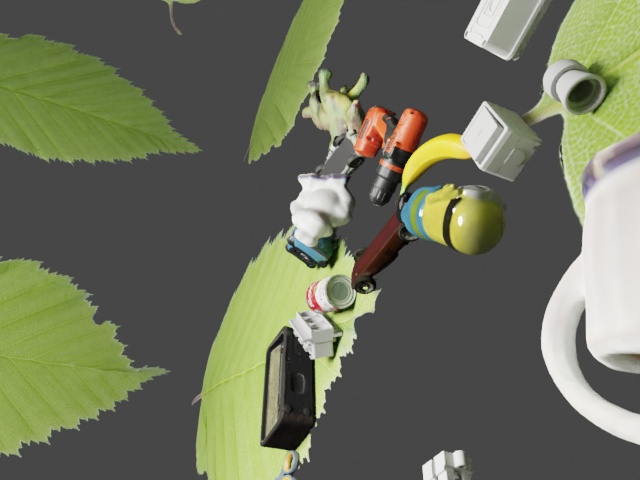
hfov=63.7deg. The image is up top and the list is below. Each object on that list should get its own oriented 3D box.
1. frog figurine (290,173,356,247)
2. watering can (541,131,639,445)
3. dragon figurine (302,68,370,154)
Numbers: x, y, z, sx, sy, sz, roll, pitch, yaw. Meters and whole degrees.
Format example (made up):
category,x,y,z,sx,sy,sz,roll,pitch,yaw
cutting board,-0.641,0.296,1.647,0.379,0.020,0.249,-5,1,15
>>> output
category,x,y,z,sx,sy,sz,roll,pitch,yaw
frog figurine,0.003,-0.056,1.104,0.137,0.162,0.121,9,-17,-4
watering can,0.269,0.016,0.311,0.104,0.228,0.343,16,-21,-17
dragon figurine,0.024,-0.287,1.311,0.122,0.245,0.407,8,-10,-19
